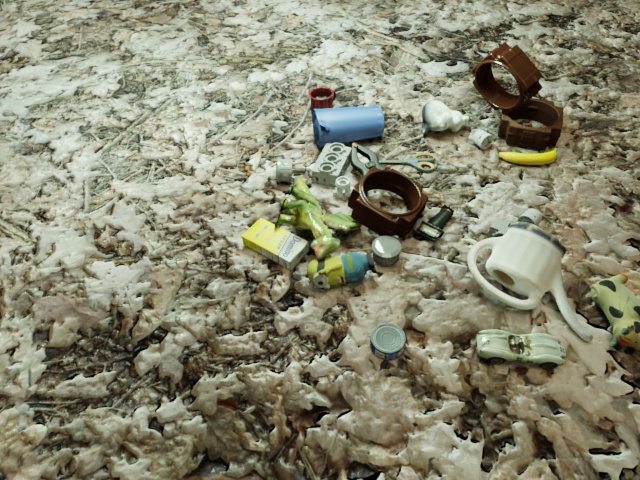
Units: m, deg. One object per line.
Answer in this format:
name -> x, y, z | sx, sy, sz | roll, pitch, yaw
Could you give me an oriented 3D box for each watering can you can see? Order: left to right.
watering can -> 0.555, 0.088, 1.312 | 0.350, 0.102, 0.227 | 31, 72, 19

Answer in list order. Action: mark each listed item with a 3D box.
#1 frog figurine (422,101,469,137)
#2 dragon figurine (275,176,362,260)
frog figurine -> 0.441, -0.432, 1.811 | 0.159, 0.120, 0.140 | -3, 26, 16
dragon figurine -> 0.005, -0.077, 1.524 | 0.242, 0.120, 0.419 | 21, 31, -4
